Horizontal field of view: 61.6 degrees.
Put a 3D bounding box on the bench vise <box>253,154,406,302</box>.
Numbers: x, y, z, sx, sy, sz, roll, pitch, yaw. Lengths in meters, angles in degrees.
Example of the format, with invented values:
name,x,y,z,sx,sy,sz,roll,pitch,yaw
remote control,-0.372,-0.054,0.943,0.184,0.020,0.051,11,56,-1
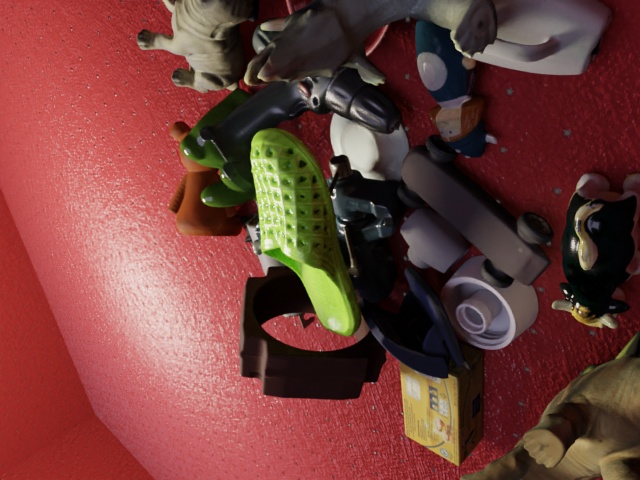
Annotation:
name,x,y,z,sx,sy,sz,roll,pitch,yaw
bench vise,0.002,-0.009,0.738,0.241,0.129,0.223,0,137,28

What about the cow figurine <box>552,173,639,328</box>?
name,x,y,z,sx,sy,sz,roll,pitch,yaw
cow figurine,0.261,0.026,0.504,0.068,0.098,0.167,12,124,36

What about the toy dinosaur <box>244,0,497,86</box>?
name,x,y,z,sx,sy,sz,roll,pitch,yaw
toy dinosaur,0.083,-0.281,0.428,0.192,0.131,0.404,37,103,52

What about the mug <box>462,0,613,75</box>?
name,x,y,z,sx,sy,sz,roll,pitch,yaw
mug,0.181,-0.178,0.452,0.107,0.109,0.080,24,132,20

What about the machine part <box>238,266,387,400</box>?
name,x,y,z,sx,sy,sz,roll,pitch,yaw
machine part,-0.014,0.129,0.773,0.201,0.201,0.087,-98,13,-57

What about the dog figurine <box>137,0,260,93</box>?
name,x,y,z,sx,sy,sz,roll,pitch,yaw
dog figurine,-0.126,-0.270,0.715,0.191,0.172,0.121,8,79,44

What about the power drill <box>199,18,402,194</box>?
name,x,y,z,sx,sy,sz,roll,pitch,yaw
power drill,-0.040,-0.154,0.666,0.207,0.086,0.232,-45,68,16

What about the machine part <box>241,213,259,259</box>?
name,x,y,z,sx,sy,sz,roll,pitch,yaw
machine part,-0.093,0.016,0.951,0.084,0.039,0.138,-14,102,47

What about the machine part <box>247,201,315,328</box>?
name,x,y,z,sx,sy,sz,roll,pitch,yaw
machine part,-0.059,0.037,0.892,0.079,0.079,0.243,2,115,48

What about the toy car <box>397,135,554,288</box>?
name,x,y,z,sx,sy,sz,roll,pitch,yaw
toy car,0.171,-0.033,0.602,0.202,0.053,0.089,45,131,23

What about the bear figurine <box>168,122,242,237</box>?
name,x,y,z,sx,sy,sz,roll,pitch,yaw
bear figurine,-0.204,-0.104,0.949,0.132,0.120,0.195,3,-93,-87

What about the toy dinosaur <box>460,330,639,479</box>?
name,x,y,z,sx,sy,sz,roll,pitch,yaw
toy dinosaur,0.274,0.165,0.500,0.105,0.198,0.471,49,142,14

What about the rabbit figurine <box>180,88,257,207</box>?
name,x,y,z,sx,sy,sz,roll,pitch,yaw
rabbit figurine,-0.110,-0.118,0.804,0.170,0.159,0.121,41,133,-2

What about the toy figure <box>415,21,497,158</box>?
name,x,y,z,sx,sy,sz,roll,pitch,yaw
toy figure,0.137,-0.154,0.557,0.064,0.058,0.154,-107,-1,-71

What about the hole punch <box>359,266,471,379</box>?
name,x,y,z,sx,sy,sz,roll,pitch,yaw
hole punch,0.117,0.114,0.682,0.115,0.092,0.142,59,178,-22

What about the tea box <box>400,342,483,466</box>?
name,x,y,z,sx,sy,sz,roll,pitch,yaw
tea box,0.174,0.222,0.763,0.098,0.068,0.169,21,131,40
